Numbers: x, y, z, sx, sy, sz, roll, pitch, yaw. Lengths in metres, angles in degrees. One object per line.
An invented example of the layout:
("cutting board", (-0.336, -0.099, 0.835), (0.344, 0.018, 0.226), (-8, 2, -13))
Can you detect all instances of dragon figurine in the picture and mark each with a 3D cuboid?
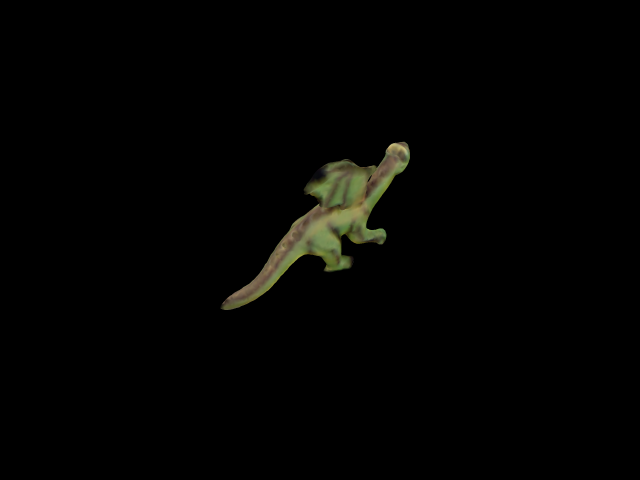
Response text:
("dragon figurine", (0.003, -0.043, 0.850), (0.415, 0.237, 0.124), (-34, 60, -23))
